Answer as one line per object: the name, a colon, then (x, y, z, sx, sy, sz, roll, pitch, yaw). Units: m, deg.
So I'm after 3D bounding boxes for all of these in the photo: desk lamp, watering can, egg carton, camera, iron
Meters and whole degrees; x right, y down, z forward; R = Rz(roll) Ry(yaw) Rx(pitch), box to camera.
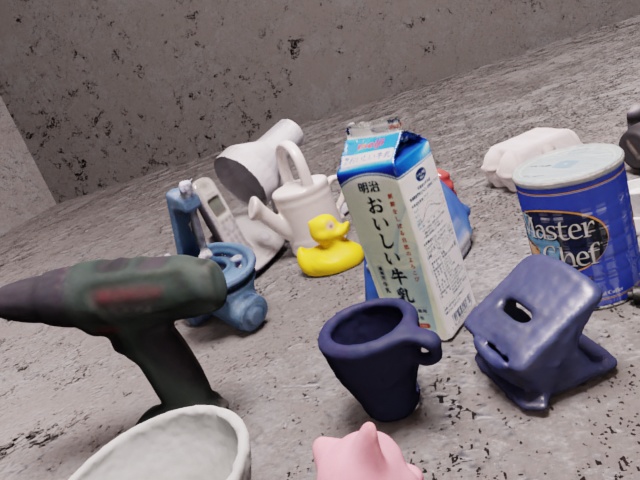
desk lamp: (-0.073, -0.106, 1.076, 0.204, 0.214, 0.117, -34, 23, -36)
watering can: (-0.036, -0.073, 0.972, 0.100, 0.194, 0.173, 0, 27, 46)
egg carton: (0.351, -0.136, 0.951, 0.150, 0.069, 0.107, -23, 19, -10)
camera: (0.495, -0.165, 0.832, 0.137, 0.101, 0.143, -24, 19, -11)
iron: (0.106, -0.016, 0.746, 0.118, 0.142, 0.259, -7, 22, 35)

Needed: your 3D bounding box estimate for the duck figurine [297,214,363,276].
duck figurine: (0.008, 0.003, 0.883, 0.104, 0.086, 0.077, -14, 19, 18)

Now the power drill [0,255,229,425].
power drill: (-0.191, 0.111, 0.586, 0.229, 0.209, 0.075, -18, 19, 7)

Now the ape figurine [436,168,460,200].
ape figurine: (0.189, -0.066, 0.883, 0.075, 0.092, 0.078, -4, 24, 39)

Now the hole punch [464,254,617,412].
hole punch: (0.181, 0.074, 0.491, 0.101, 0.091, 0.108, -22, 18, -6)

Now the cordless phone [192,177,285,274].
cordless phone: (-0.146, -0.034, 0.992, 0.094, 0.185, 0.148, -10, 21, 27)

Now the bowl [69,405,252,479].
bowl: (-0.121, 0.210, 0.443, 0.167, 0.075, 0.167, -18, 18, 6)

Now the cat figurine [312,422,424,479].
cat figurine: (0.039, 0.166, 0.334, 0.067, 0.118, 0.127, -22, 18, -7)

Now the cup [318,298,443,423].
cup: (0.064, 0.111, 0.501, 0.117, 0.095, 0.092, -1, 26, 45)

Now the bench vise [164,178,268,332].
bench vise: (-0.184, 0.026, 0.803, 0.206, 0.220, 0.122, -7, 22, 33)
